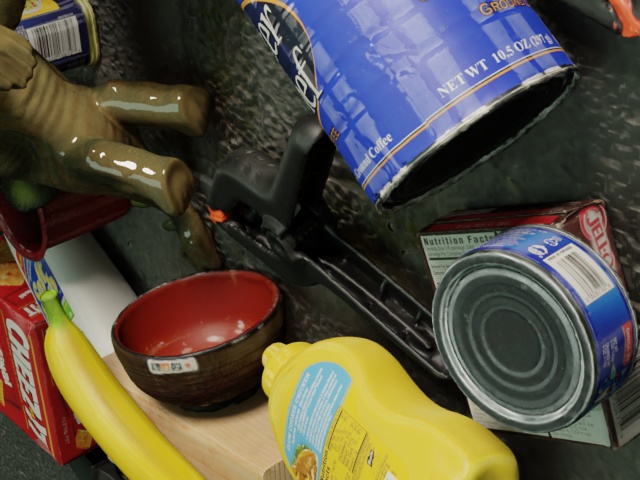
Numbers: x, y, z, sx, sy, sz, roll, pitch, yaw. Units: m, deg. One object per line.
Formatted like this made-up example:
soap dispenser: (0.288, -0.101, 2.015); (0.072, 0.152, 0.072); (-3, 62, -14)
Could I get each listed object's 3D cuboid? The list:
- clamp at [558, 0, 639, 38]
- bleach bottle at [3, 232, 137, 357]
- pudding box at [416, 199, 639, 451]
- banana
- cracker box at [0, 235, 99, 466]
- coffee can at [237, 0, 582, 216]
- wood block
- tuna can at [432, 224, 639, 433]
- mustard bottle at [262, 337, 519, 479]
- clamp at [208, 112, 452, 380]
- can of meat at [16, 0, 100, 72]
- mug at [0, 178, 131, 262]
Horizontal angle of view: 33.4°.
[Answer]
clamp: (0.080, -0.155, 0.411); (0.120, 0.039, 0.171); (-10, 103, 55)
bleach bottle: (-0.211, 0.030, 0.891); (0.251, 0.068, 0.103); (53, 145, 19)
pudding box: (0.102, 0.039, 0.508); (0.090, 0.039, 0.113); (-2, 107, 52)
banana: (-0.126, 0.121, 0.689); (0.198, 0.037, 0.070); (46, 159, 20)
cracker box: (-0.291, 0.095, 1.025); (0.214, 0.072, 0.164); (27, 132, 40)
coffee can: (0.029, -0.097, 0.459); (0.140, 0.102, 0.103); (57, 145, 10)
wood block: (-0.063, 0.137, 0.739); (0.206, 0.090, 0.090); (18, 124, 46)
tuna can: (0.090, 0.038, 0.458); (0.086, 0.033, 0.086); (24, 126, 38)
mustard bottle: (0.022, 0.108, 0.582); (0.192, 0.058, 0.096); (36, 120, 49)
clamp: (-0.004, 0.001, 0.603); (0.164, 0.036, 0.210); (57, 160, -18)
can of meat: (-0.222, -0.150, 0.769); (0.102, 0.083, 0.057); (30, 133, 39)
mug: (-0.200, -0.052, 0.803); (0.093, 0.081, 0.117); (-3, 109, 53)
